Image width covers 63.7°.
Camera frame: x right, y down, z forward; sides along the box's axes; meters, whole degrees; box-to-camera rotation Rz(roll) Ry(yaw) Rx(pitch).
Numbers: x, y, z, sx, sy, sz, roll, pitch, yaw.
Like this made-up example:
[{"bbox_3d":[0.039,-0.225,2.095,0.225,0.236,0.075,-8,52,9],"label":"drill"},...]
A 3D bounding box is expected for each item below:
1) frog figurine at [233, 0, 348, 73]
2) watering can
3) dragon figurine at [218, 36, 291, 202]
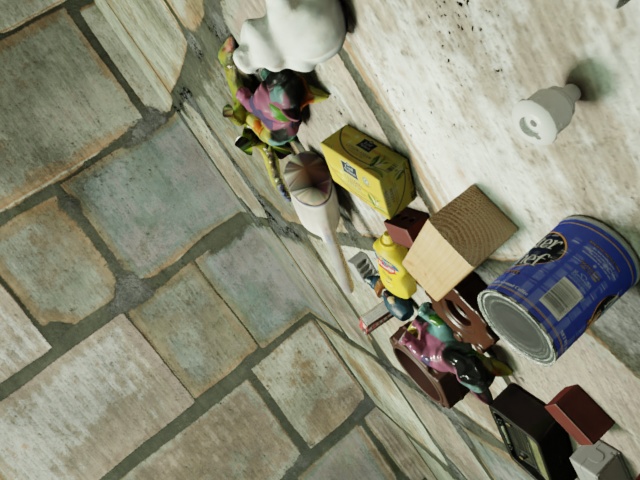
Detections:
[{"bbox_3d":[-0.046,-0.290,0.713,0.124,0.161,0.134,44,164,26],"label":"frog figurine"},{"bbox_3d":[0.004,-0.060,1.192,0.219,0.104,0.355,72,176,-57],"label":"watering can"},{"bbox_3d":[-0.162,-0.300,1.278,0.248,0.122,0.401,-110,2,-45],"label":"dragon figurine"}]
